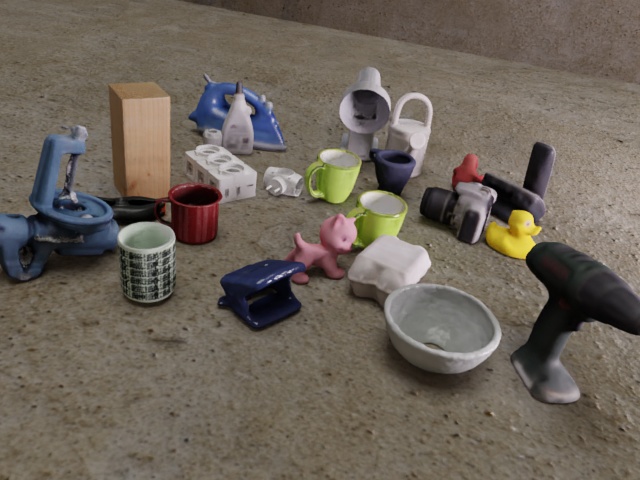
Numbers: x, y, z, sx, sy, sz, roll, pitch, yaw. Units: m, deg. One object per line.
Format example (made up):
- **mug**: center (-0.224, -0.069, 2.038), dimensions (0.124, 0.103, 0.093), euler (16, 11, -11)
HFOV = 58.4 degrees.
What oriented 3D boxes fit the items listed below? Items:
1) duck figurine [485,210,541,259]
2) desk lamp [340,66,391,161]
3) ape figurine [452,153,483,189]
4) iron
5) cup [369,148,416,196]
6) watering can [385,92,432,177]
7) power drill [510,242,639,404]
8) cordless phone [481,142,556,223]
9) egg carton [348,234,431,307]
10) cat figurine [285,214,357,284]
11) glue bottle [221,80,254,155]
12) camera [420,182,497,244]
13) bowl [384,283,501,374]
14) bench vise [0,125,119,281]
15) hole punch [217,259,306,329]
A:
- **duck figurine**: center (0.384, -0.020, 1.129), dimensions (0.104, 0.086, 0.078), euler (23, 33, 23)
- **desk lamp**: center (0.106, -0.306, 1.411), dimensions (0.118, 0.213, 0.203), euler (9, 30, 0)
- **ape figurine**: center (0.350, -0.159, 1.349), dimensions (0.076, 0.092, 0.077), euler (-20, 41, -39)
- **iron**: center (-0.193, -0.319, 1.426), dimensions (0.257, 0.141, 0.119), euler (18, 32, 15)
- **cup**: center (0.149, -0.147, 1.273), dimensions (0.117, 0.095, 0.092), euler (31, 37, 33)
- **watering can**: center (0.217, -0.254, 1.372), dimensions (0.101, 0.194, 0.172), euler (-7, 34, -25)
- **power drill**: center (0.337, 0.114, 0.772), dimensions (0.076, 0.208, 0.229), euler (2, 31, -11)
- **cordless phone**: center (0.432, -0.137, 1.242), dimensions (0.094, 0.185, 0.147), euler (-20, 41, -40)
- **egg carton**: center (0.117, 0.049, 0.959), dimensions (0.107, 0.069, 0.151), euler (22, 33, 22)
- **cat figurine**: center (0.009, 0.003, 0.960), dimensions (0.128, 0.118, 0.067), euler (-8, 34, -26)
- **glue bottle**: center (-0.191, -0.286, 1.339), dimensions (0.078, 0.173, 0.037), euler (1, 31, -13)
- **camera**: center (0.286, -0.078, 1.187), dimensions (0.136, 0.101, 0.143), euler (19, 32, 17)
- **bowl**: center (0.167, 0.137, 0.819), dimensions (0.167, 0.075, 0.167), euler (7, 30, -4)
- **bench vise**: center (-0.399, -0.053, 0.846), dimensions (0.121, 0.220, 0.208), euler (23, 33, 23)
- **hole punch**: center (-0.089, 0.064, 0.859), dimensions (0.109, 0.091, 0.100), euler (-22, 42, -41)
